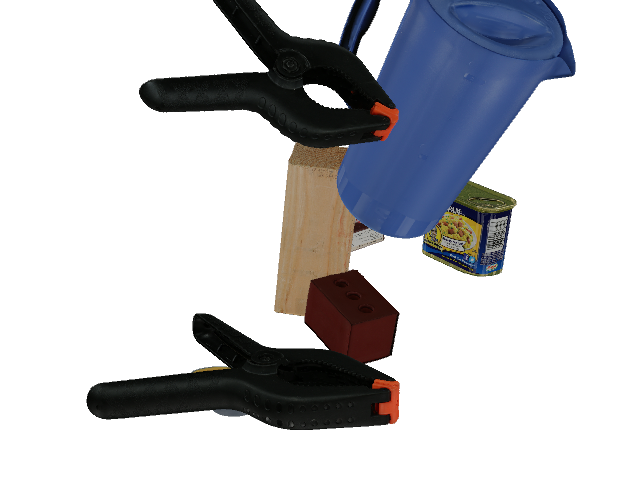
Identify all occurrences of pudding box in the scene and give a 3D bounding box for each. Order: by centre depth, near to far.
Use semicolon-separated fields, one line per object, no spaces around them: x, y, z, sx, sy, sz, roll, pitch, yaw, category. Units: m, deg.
0.028;-0.015;1.625;0.113;0.039;0.090;-21;32;-29;pudding box

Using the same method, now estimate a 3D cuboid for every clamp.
-0.027;-0.121;0.727;0.171;0.120;0.039;16;-19;-11;clamp
-0.042;0.097;0.781;0.210;0.036;0.164;4;19;15;clamp

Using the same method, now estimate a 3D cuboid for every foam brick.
0.028;0.071;0.977;0.052;0.051;0.078;-13;36;-28;foam brick

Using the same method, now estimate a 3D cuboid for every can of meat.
0.163;-0.015;1.187;0.057;0.084;0.102;-13;28;-39;can of meat

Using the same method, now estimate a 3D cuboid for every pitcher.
0.093;-0.121;0.939;0.144;0.149;0.243;-8;-36;-32;pitcher

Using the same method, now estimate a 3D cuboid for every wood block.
-0.003;-0.012;1.375;0.090;0.206;0.090;8;25;2;wood block

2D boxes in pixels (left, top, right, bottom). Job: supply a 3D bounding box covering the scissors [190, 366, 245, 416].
-0.046;0.166;1.189;0.201;0.016;0.096;3;24;-13;scissors
